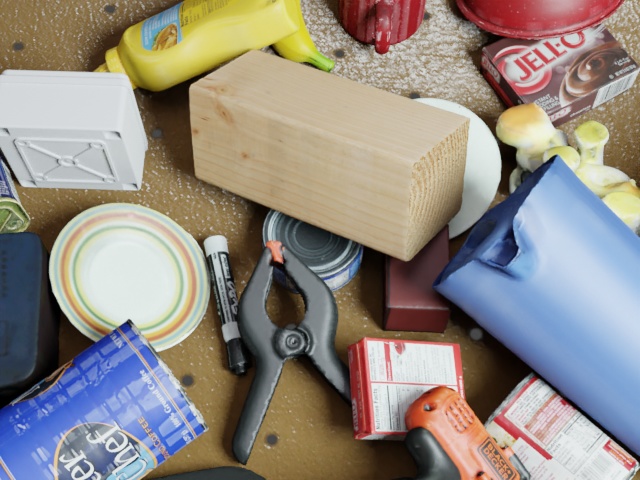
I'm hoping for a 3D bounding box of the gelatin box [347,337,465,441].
[{"bbox_3d":[0.066,0.114,0.808,0.089,0.030,0.073,6,67,-26],"label":"gelatin box"}]

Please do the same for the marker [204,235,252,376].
[{"bbox_3d":[-0.075,0.053,0.867,0.020,0.020,0.121,-11,64,-6],"label":"marker"}]

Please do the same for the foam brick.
[{"bbox_3d":[0.077,0.030,0.860,0.051,0.053,0.078,1,64,1],"label":"foam brick"}]

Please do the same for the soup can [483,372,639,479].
[{"bbox_3d":[0.175,0.156,0.787,0.102,0.068,0.068,41,70,18],"label":"soup can"}]

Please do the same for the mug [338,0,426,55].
[{"bbox_3d":[0.058,-0.222,0.972,0.093,0.081,0.117,0,63,0],"label":"mug"}]

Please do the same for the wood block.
[{"bbox_3d":[0.005,-0.072,0.852,0.206,0.090,0.090,22,41,27],"label":"wood block"}]

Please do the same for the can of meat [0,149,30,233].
[{"bbox_3d":[-0.304,-0.035,0.889,0.102,0.057,0.084,-24,63,-6],"label":"can of meat"}]

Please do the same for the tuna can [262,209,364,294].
[{"bbox_3d":[-0.006,0.001,0.886,0.086,0.034,0.086,0,63,1],"label":"tuna can"}]

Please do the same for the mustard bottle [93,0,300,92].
[{"bbox_3d":[-0.115,-0.179,0.945,0.192,0.058,0.096,-22,38,10],"label":"mustard bottle"}]

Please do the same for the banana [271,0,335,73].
[{"bbox_3d":[-0.021,-0.240,1.009,0.069,0.037,0.198,9,63,-15],"label":"banana"}]

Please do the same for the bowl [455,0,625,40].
[{"bbox_3d":[0.202,-0.254,0.978,0.162,0.055,0.162,-7,47,7],"label":"bowl"}]

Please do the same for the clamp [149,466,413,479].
[{"bbox_3d":[-0.033,0.207,0.766,0.210,0.036,0.164,18,45,22],"label":"clamp"}]

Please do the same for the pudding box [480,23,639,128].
[{"bbox_3d":[0.214,-0.154,0.961,0.113,0.039,0.090,-25,64,-13],"label":"pudding box"}]

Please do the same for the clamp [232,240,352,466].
[{"bbox_3d":[-0.010,0.085,0.827,0.120,0.039,0.171,-1,81,-9],"label":"clamp"}]

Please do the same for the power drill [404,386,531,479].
[{"bbox_3d":[0.085,0.214,0.717,0.187,0.057,0.184,-33,84,-44],"label":"power drill"}]

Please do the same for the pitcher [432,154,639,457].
[{"bbox_3d":[0.214,0.061,0.790,0.243,0.145,0.149,43,58,1],"label":"pitcher"}]

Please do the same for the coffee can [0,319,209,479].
[{"bbox_3d":[-0.167,0.139,0.772,0.140,0.103,0.103,-36,68,-13],"label":"coffee can"}]
